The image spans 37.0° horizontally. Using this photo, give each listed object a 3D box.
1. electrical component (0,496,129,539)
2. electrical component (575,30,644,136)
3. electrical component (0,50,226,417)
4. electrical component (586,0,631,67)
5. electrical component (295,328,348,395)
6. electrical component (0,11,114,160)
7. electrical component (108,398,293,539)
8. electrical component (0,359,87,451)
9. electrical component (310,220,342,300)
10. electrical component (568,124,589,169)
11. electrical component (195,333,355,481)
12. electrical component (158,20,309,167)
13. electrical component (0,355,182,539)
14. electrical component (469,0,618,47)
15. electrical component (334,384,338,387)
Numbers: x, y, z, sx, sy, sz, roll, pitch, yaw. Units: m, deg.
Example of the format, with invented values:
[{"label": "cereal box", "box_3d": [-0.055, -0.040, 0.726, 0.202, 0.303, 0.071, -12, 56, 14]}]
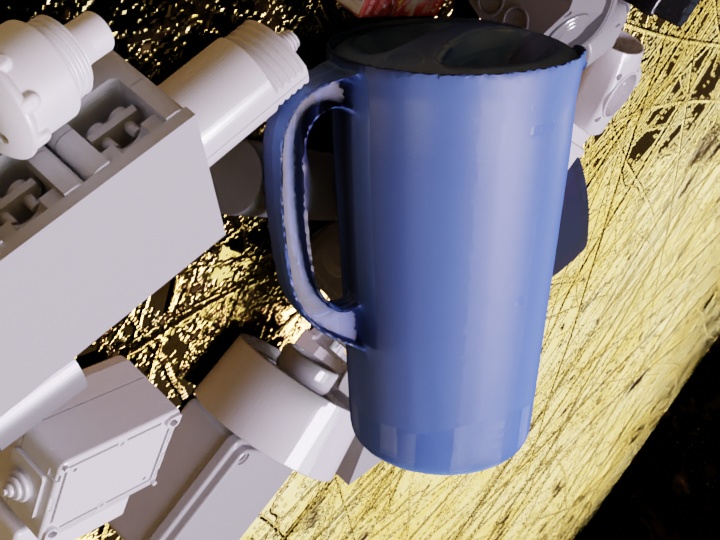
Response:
[{"label": "electrical component", "box_3d": [-0.183, 0.143, 0.621, 0.083, 0.047, 0.075, -22, 145, -48]}, {"label": "electrical component", "box_3d": [0.203, -0.157, 0.875, 0.079, 0.044, 0.077, -27, 148, -43]}, {"label": "electrical component", "box_3d": [-0.138, -0.011, 0.448, 0.150, 0.062, 0.089, -41, 156, -20]}, {"label": "electrical component", "box_3d": [0.172, -0.178, 0.790, 0.078, 0.040, 0.040, -37, 154, -29]}, {"label": "electrical component", "box_3d": [-0.008, 0.063, 0.807, 0.078, 0.057, 0.058, -52, 157, 4]}, {"label": "electrical component", "box_3d": [-0.121, -0.075, 0.406, 0.062, 0.048, 0.048, -45, 158, -31]}, {"label": "electrical component", "box_3d": [-0.107, 0.150, 0.759, 0.108, 0.056, 0.109, -52, 157, 5]}, {"label": "electrical component", "box_3d": [-0.177, 0.064, 0.515, 0.081, 0.043, 0.043, -38, 155, -25]}, {"label": "electrical component", "box_3d": [0.000, 0.000, 0.699, 0.051, 0.080, 0.080, -42, 157, -6]}, {"label": "electrical component", "box_3d": [0.102, -0.096, 0.738, 0.057, 0.078, 0.113, -55, 157, 13]}, {"label": "electrical component", "box_3d": [-0.047, 0.083, 0.709, 0.060, 0.108, 0.108, -57, 157, 1]}, {"label": "electrical component", "box_3d": [-0.060, -0.085, 0.502, 0.081, 0.043, 0.043, -43, 156, -17]}, {"label": "electrical component", "box_3d": [-0.156, 0.094, 0.577, 0.096, 0.061, 0.061, -22, 145, -49]}, {"label": "electrical component", "box_3d": [0.109, -0.169, 0.639, 0.051, 0.080, 0.080, -12, 136, -49]}, {"label": "electrical component", "box_3d": [-0.041, 0.122, 0.855, 0.079, 0.043, 0.077, -25, 147, -44]}]
